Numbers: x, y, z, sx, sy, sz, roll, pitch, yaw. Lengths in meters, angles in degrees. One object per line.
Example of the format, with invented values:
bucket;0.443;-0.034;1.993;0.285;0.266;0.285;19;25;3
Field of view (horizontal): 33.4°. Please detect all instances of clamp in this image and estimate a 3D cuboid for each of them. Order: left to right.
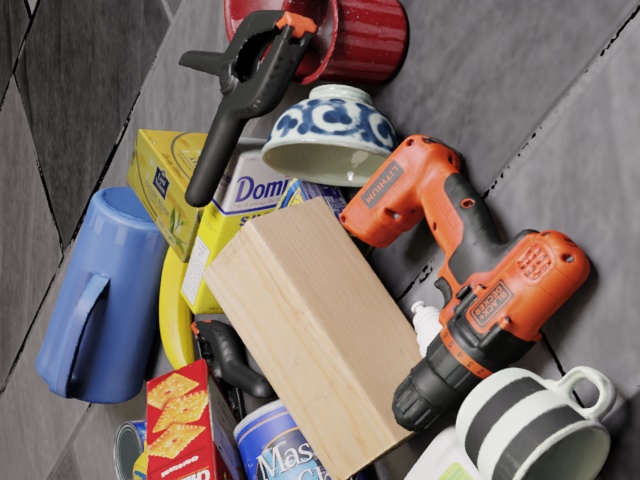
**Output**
clamp;-0.093;0.139;1.117;0.120;0.039;0.171;-57;45;37
clamp;-0.071;-0.129;0.940;0.210;0.036;0.164;-26;61;52

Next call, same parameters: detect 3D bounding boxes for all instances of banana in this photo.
banana;-0.155;0.068;1.216;0.070;0.037;0.198;-3;88;39

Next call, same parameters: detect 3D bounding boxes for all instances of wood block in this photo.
wood block;0.007;0.079;0.867;0.206;0.090;0.090;56;133;13

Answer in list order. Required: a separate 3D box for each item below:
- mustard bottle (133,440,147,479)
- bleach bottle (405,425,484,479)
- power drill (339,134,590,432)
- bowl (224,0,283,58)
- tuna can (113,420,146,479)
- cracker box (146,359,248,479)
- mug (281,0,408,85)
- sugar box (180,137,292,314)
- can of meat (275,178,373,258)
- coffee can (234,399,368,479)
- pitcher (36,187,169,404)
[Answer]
mustard bottle;-0.183;0.306;1.230;0.096;0.058;0.191;1;90;56
bleach bottle;0.153;0.243;0.727;0.251;0.068;0.103;44;105;41
power drill;0.089;0.026;0.800;0.185;0.057;0.188;-48;50;17
bowl;-0.031;-0.237;1.016;0.162;0.055;0.162;-2;88;56
tuna can;-0.222;0.265;1.310;0.086;0.033;0.086;-1;88;56
cracker box;-0.096;0.232;0.962;0.214;0.072;0.164;-108;-5;-66
mug;0.020;-0.188;0.917;0.093;0.081;0.117;-17;75;55
sugar box;-0.067;-0.011;1.033;0.048;0.093;0.176;50;129;44
can of meat;-0.006;0.001;0.976;0.102;0.057;0.084;-59;43;37
coffee can;-0.008;0.218;0.932;0.103;0.102;0.140;-50;50;43
pitcher;-0.249;0.068;1.264;0.149;0.144;0.243;46;123;49
